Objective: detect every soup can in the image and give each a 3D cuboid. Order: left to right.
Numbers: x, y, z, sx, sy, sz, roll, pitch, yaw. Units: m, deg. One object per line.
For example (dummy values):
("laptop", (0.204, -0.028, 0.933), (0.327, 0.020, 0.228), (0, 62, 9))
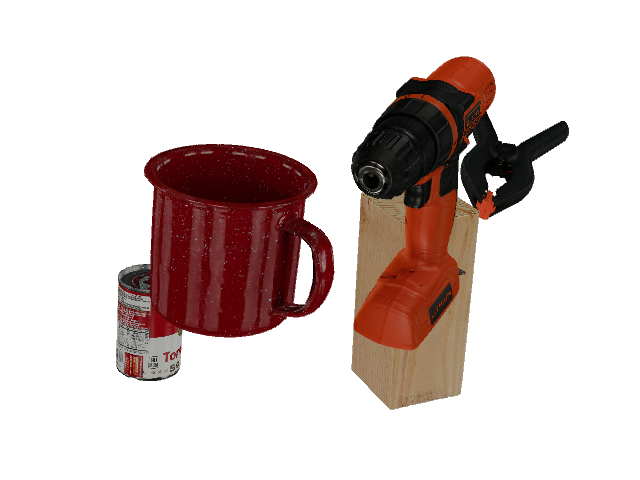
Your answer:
("soup can", (-0.174, 0.084, 1.088), (0.068, 0.102, 0.068), (5, 20, -2))

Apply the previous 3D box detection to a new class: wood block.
("wood block", (0.095, 0.056, 1.095), (0.090, 0.206, 0.091), (-8, 25, -23))

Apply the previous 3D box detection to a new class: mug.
("mug", (-0.042, 0.004, 0.582), (0.117, 0.081, 0.093), (21, 27, 29))

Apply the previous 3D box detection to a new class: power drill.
("power drill", (0.066, -0.019, 0.744), (0.057, 0.188, 0.184), (20, 35, 21))

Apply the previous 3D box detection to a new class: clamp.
("clamp", (0.191, -0.096, 1.167), (0.120, 0.039, 0.171), (22, 49, 18))
